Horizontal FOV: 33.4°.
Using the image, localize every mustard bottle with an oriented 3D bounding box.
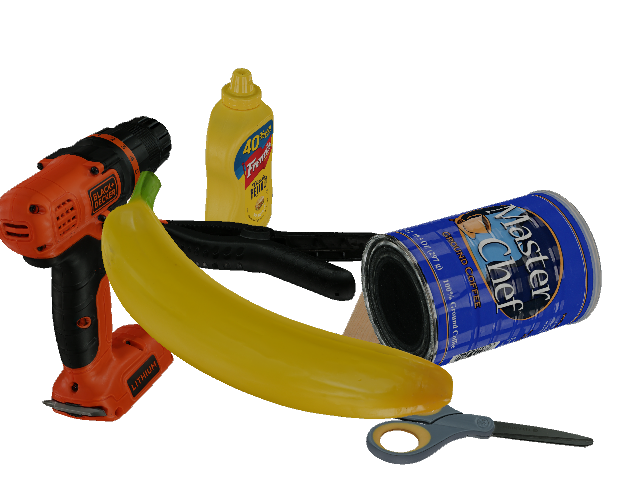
[{"bbox_3d":[-0.085,-0.092,1.127,0.058,0.192,0.096,21,39,22],"label":"mustard bottle"}]

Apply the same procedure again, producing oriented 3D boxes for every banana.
[{"bbox_3d":[-0.036,0.031,0.479,0.198,0.069,0.037,34,-24,24],"label":"banana"}]

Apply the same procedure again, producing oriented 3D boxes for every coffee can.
[{"bbox_3d":[0.114,0.029,0.771,0.140,0.103,0.103,-15,6,-22],"label":"coffee can"}]

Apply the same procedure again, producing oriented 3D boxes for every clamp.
[{"bbox_3d":[-0.051,0.010,0.905,0.210,0.036,0.164,7,12,5],"label":"clamp"}]

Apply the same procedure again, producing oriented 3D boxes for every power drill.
[{"bbox_3d":[-0.152,0.018,0.760,0.057,0.188,0.184,5,25,23],"label":"power drill"}]

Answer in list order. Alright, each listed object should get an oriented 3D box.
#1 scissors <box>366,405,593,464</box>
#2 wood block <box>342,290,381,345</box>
[{"bbox_3d":[0.127,0.172,0.920,0.202,0.016,0.096,17,42,15],"label":"scissors"},{"bbox_3d":[0.084,0.135,1.398,0.091,0.090,0.206,5,18,10],"label":"wood block"}]
